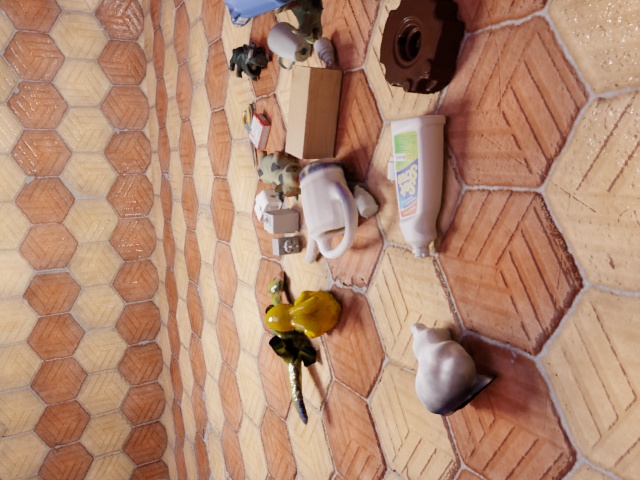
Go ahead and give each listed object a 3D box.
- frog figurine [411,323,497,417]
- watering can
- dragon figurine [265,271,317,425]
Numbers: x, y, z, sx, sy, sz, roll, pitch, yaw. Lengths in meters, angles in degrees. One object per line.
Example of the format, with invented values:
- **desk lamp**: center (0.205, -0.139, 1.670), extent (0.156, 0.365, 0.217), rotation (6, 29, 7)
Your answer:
- **frog figurine**: center (0.199, 0.210, 0.883), extent (0.162, 0.124, 0.134), rotation (51, 158, 28)
- **watering can**: center (0.004, -0.061, 1.209), extent (0.343, 0.104, 0.226), rotation (145, 117, -67)
- **dragon figurine**: center (-0.095, 0.293, 1.467), extent (0.241, 0.122, 0.413), rotation (144, 120, -76)
